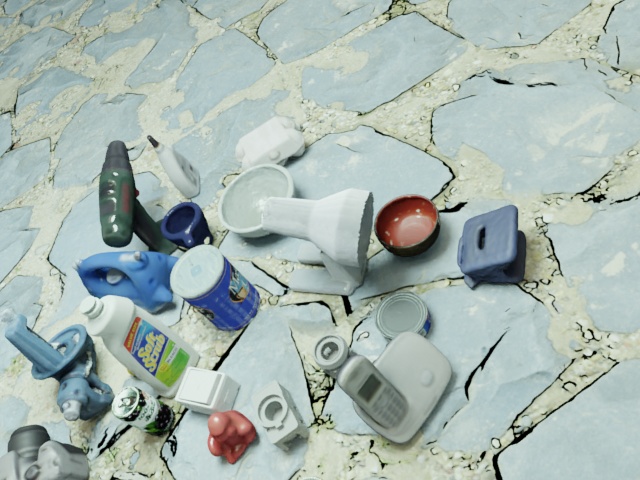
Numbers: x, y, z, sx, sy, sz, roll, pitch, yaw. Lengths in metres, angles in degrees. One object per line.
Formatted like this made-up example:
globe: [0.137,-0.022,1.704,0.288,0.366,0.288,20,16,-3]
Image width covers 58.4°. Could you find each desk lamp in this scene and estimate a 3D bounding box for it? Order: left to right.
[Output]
desk lamp: [0.009,0.003,0.935,0.202,0.214,0.118,0,58,26]

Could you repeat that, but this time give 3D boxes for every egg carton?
egg carton: [-0.107,-0.197,1.230,0.150,0.070,0.107,-33,49,2]

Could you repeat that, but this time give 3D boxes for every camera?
camera: [-0.492,0.381,0.986,0.143,0.101,0.136,-32,49,3]

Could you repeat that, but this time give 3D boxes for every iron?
iron: [-0.408,0.067,1.141,0.257,0.142,0.118,-4,56,24]

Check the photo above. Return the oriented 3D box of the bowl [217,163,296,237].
bowl: [-0.114,-0.066,1.136,0.167,0.075,0.167,-13,53,18]

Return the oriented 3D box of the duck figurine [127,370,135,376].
duck figurine: [-0.338,0.192,1.055,0.077,0.086,0.104,-6,55,23]

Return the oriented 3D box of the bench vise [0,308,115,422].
bench vise: [-0.459,0.210,1.013,0.206,0.220,0.121,33,75,39]

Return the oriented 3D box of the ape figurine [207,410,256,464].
ape figurine: [-0.144,0.294,0.883,0.077,0.092,0.076,-16,52,16]

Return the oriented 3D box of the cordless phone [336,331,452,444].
cordless phone: [0.098,0.183,0.782,0.093,0.186,0.148,24,70,37]

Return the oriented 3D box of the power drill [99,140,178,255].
power drill: [-0.375,-0.063,1.173,0.075,0.209,0.229,-18,51,14]

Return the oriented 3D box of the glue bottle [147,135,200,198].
glue bottle: [-0.321,-0.169,1.246,0.037,0.174,0.078,-20,51,13]

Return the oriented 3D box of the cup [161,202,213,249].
cup: [-0.253,-0.009,1.150,0.091,0.095,0.117,-34,49,1]

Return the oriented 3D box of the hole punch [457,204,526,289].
hole punch: [0.263,0.009,0.887,0.100,0.091,0.109,-3,56,25]
